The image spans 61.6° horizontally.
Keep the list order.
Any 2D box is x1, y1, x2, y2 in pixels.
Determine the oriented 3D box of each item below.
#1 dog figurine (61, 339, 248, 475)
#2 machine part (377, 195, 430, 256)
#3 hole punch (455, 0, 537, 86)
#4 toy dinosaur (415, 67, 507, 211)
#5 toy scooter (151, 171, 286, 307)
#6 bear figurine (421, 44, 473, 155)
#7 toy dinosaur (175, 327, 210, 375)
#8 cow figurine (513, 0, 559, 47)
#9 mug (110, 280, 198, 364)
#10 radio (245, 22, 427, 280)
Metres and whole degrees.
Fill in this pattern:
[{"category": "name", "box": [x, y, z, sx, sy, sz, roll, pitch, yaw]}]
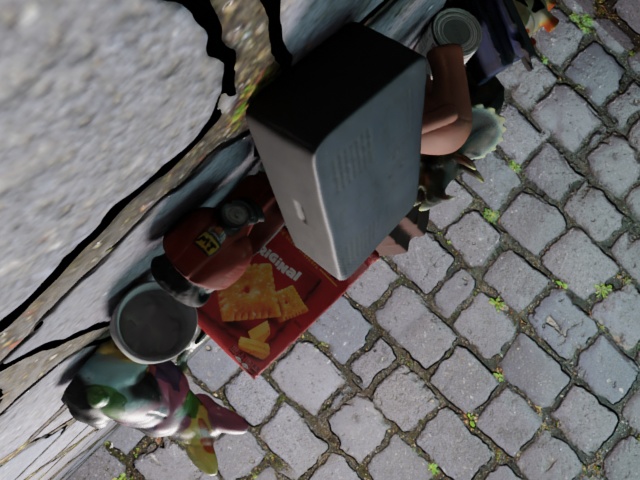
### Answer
[{"category": "dog figurine", "box": [-0.207, 0.226, 0.716, 0.108, 0.219, 0.191, -56, 180, -8]}, {"category": "machine part", "box": [0.103, -0.072, 1.000, 0.201, 0.087, 0.201, -6, -120, 36]}, {"category": "hole punch", "box": [0.226, -0.274, 0.721, 0.092, 0.142, 0.116, -21, -177, 27]}, {"category": "toy dinosaur", "box": [0.226, -0.214, 0.861, 0.405, 0.192, 0.131, -50, 138, -39]}, {"category": "toy scooter", "box": [-0.082, -0.011, 0.520, 0.135, 0.075, 0.184, -44, -178, 8]}, {"category": "bear figurine", "box": [0.076, -0.143, 0.639, 0.196, 0.132, 0.120, -11, 173, -14]}, {"category": "toy dinosaur", "box": [-0.102, 0.038, 0.794, 0.471, 0.105, 0.198, -56, 172, 8]}, {"category": "cow figurine", "box": [0.305, -0.362, 0.842, 0.085, 0.127, 0.195, -45, -168, 42]}, {"category": "mug", "box": [-0.179, 0.084, 0.583, 0.109, 0.080, 0.107, -49, -168, -32]}, {"category": "radio", "box": [0.027, -0.067, 0.483, 0.131, 0.073, 0.229, -46, 157, -15]}]
